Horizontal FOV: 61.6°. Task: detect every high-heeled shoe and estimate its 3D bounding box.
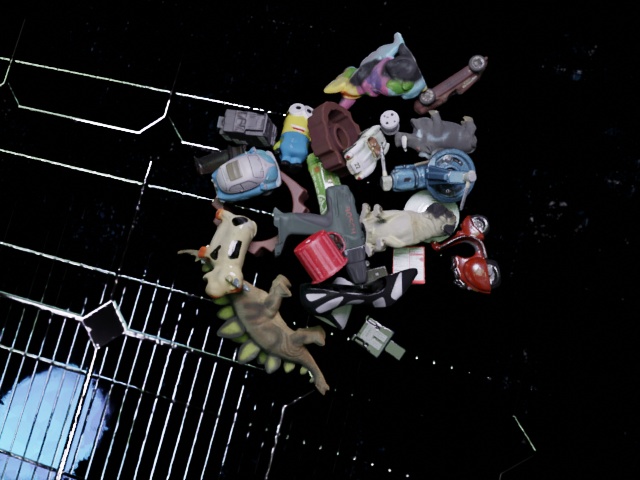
[{"bbox_3d":[0.080,0.093,1.162,0.249,0.086,0.145,-36,111,2],"label":"high-heeled shoe"}]

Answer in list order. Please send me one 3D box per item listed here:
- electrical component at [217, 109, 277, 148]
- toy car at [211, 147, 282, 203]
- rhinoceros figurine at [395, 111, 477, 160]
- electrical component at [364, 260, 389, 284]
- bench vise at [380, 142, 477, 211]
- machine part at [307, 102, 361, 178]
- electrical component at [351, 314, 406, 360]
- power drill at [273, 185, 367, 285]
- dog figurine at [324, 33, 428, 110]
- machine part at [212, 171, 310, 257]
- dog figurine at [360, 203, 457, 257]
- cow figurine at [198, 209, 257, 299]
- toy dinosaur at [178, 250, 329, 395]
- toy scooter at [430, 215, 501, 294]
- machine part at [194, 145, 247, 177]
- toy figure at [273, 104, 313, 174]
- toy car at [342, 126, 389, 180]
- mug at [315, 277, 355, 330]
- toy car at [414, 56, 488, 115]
[{"bbox_3d":[-0.180,-0.271,1.317,0.134,0.115,0.058,8,81,8],"label":"electrical component"},{"bbox_3d":[-0.176,-0.150,1.220,0.162,0.103,0.109,-17,79,4],"label":"toy car"},{"bbox_3d":[0.273,-0.243,1.268,0.190,0.073,0.112,5,94,8],"label":"rhinoceros figurine"},{"bbox_3d":[0.125,0.096,1.252,0.078,0.045,0.102,-10,81,9],"label":"electrical component"},{"bbox_3d":[0.254,-0.140,1.175,0.224,0.241,0.128,4,98,-13],"label":"bench vise"},{"bbox_3d":[0.039,-0.232,1.251,0.056,0.179,0.179,-19,78,33],"label":"machine part"},{"bbox_3d":[0.138,0.232,1.230,0.119,0.047,0.075,37,90,13],"label":"electrical component"},{"bbox_3d":[-0.002,-0.004,1.202,0.207,0.086,0.231,-4,96,2],"label":"power drill"},{"bbox_3d":[0.123,-0.366,1.263,0.219,0.108,0.192,-28,45,16],"label":"dog figurine"},{"bbox_3d":[-0.139,-0.074,1.298,0.201,0.087,0.201,37,89,10],"label":"machine part"},{"bbox_3d":[0.196,-0.027,1.230,0.190,0.172,0.121,-4,96,-18],"label":"dog figurine"},{"bbox_3d":[-0.200,0.038,1.195,0.127,0.085,0.195,17,77,21],"label":"cow figurine"},{"bbox_3d":[-0.143,0.173,1.248,0.198,0.105,0.471,-38,82,3],"label":"toy dinosaur"},{"bbox_3d":[0.326,0.038,1.214,0.135,0.075,0.184,-11,77,7],"label":"toy scooter"},{"bbox_3d":[-0.249,-0.194,1.356,0.139,0.039,0.084,-8,86,6],"label":"machine part"},{"bbox_3d":[-0.062,-0.245,1.291,0.089,0.082,0.180,-15,58,49],"label":"toy figure"},{"bbox_3d":[0.108,-0.202,1.230,0.056,0.202,0.073,-19,110,33],"label":"toy car"},{"bbox_3d":[0.030,0.138,1.249,0.110,0.080,0.107,27,77,15],"label":"mug"},{"bbox_3d":[0.312,-0.359,1.265,0.202,0.089,0.053,-32,79,2],"label":"toy car"}]
